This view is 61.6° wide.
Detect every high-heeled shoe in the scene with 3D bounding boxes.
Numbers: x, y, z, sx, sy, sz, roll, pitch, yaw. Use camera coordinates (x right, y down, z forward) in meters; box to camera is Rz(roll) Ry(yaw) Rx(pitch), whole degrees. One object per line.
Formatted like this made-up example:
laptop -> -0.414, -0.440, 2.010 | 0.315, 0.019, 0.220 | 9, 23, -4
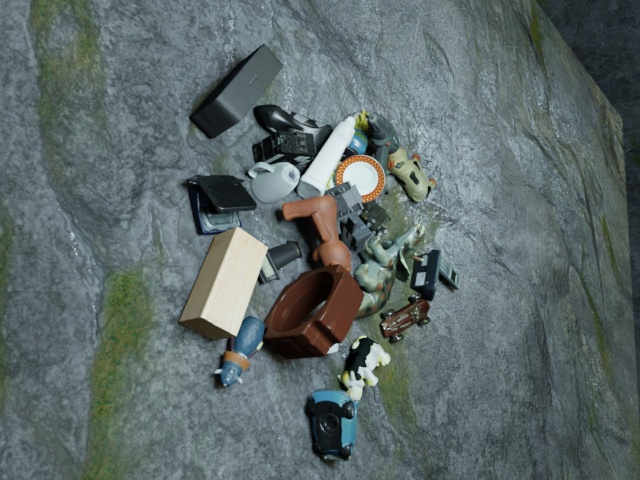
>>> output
high-heeled shoe -> -0.062, -0.287, 1.384 | 0.086, 0.145, 0.248 | -66, 159, 7

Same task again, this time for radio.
radio -> -0.187, -0.335, 1.216 | 0.073, 0.131, 0.229 | 46, 50, -22

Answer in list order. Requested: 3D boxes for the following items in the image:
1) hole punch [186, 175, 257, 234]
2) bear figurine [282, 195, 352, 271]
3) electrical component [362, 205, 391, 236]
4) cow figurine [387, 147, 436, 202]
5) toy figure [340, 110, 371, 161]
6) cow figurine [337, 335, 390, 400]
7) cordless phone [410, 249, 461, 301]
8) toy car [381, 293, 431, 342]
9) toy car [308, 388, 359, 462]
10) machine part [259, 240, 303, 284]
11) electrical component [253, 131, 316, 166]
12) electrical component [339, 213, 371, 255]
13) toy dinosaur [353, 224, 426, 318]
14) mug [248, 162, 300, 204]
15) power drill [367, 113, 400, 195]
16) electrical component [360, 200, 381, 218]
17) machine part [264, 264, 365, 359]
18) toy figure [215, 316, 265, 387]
hole punch -> -0.215, -0.077, 1.152 | 0.142, 0.092, 0.116 | -9, 53, -41
bear figurine -> 0.001, -0.004, 1.281 | 0.120, 0.132, 0.195 | -21, 101, -67
electrical component -> 0.156, -0.049, 1.479 | 0.045, 0.078, 0.102 | 51, 3, 36
cow figurine -> 0.263, -0.200, 1.624 | 0.194, 0.085, 0.127 | 52, 42, -18
toy figure -> 0.102, -0.285, 1.503 | 0.089, 0.082, 0.180 | 49, 43, -36
cow figurine -> 0.096, 0.312, 1.311 | 0.098, 0.068, 0.167 | 53, 45, -9
cordless phone -> 0.361, 0.127, 1.607 | 0.184, 0.089, 0.146 | 36, 54, -34
toy car -> 0.242, 0.214, 1.490 | 0.202, 0.053, 0.089 | -18, 93, -45
toy car -> 0.043, 0.407, 1.212 | 0.103, 0.109, 0.161 | -6, 89, -62
machine part -> -0.098, 0.044, 1.242 | 0.139, 0.039, 0.084 | -32, 91, -42
electrical component -> -0.077, -0.215, 1.290 | 0.134, 0.115, 0.058 | -1, 82, -43
electrical component -> 0.083, -0.026, 1.303 | 0.048, 0.119, 0.075 | -28, 59, -23
toy dinosaur -> 0.138, 0.111, 1.388 | 0.192, 0.131, 0.405 | 49, 57, -24
mug -> -0.106, -0.146, 1.247 | 0.109, 0.107, 0.081 | 42, 51, -28
power drill -> 0.157, -0.227, 1.468 | 0.232, 0.086, 0.207 | -2, 95, -70
electrical component -> 0.139, -0.097, 1.503 | 0.094, 0.021, 0.063 | -30, 114, -43
machine part -> -0.015, 0.157, 1.167 | 0.087, 0.201, 0.201 | 48, 50, -24
toy figure -> -0.163, 0.232, 1.106 | 0.057, 0.064, 0.154 | 76, 34, -54
